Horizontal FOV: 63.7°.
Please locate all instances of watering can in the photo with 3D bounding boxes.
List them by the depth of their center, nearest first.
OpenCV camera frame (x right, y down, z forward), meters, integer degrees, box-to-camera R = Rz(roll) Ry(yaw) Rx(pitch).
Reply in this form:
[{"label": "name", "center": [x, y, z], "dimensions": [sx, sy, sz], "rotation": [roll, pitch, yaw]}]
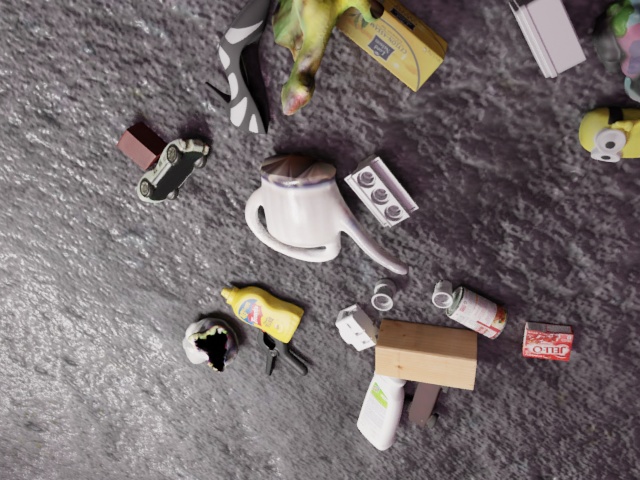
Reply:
[{"label": "watering can", "center": [0.003, -0.049, 0.977], "dimensions": [0.348, 0.106, 0.219], "rotation": [11, 125, 24]}]

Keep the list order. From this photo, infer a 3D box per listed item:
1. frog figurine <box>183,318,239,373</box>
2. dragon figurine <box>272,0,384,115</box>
[{"label": "frog figurine", "center": [-0.276, 0.259, 1.295], "dimensions": [0.137, 0.124, 0.158], "rotation": [31, 162, -13]}, {"label": "dragon figurine", "center": [-0.023, -0.378, 0.742], "dimensions": [0.122, 0.415, 0.240], "rotation": [8, 164, -29]}]
